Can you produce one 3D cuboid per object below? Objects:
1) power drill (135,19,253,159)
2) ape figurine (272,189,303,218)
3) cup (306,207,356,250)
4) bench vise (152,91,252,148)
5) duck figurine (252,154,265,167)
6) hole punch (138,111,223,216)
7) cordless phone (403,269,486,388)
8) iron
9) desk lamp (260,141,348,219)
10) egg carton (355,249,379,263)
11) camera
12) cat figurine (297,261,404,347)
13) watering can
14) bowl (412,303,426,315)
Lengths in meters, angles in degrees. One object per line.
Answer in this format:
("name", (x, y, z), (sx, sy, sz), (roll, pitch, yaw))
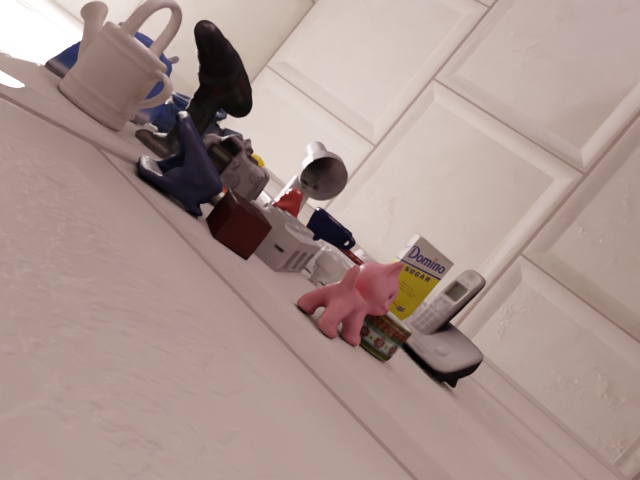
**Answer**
("power drill", (-0.195, -0.223, 0.927), (0.075, 0.208, 0.230), (41, 4, 13))
("ape figurine", (-0.069, -0.064, 1.155), (0.076, 0.092, 0.078), (42, 5, 32))
("cup", (0.010, 0.004, 1.110), (0.117, 0.095, 0.092), (43, 5, 38))
("bench vise", (-0.218, -0.276, 1.208), (0.208, 0.219, 0.121), (35, 6, -48))
("duck figurine", (-0.170, -0.167, 1.394), (0.105, 0.086, 0.077), (39, 4, -7))
("hole punch", (-0.159, -0.096, 0.708), (0.101, 0.091, 0.108), (38, 5, -25))
("cordless phone", (0.233, 0.143, 0.978), (0.094, 0.185, 0.147), (36, 6, -44))
("iron", (-0.334, -0.299, 0.971), (0.118, 0.141, 0.259), (41, 4, 13))
("desk lamp", (-0.042, -0.148, 1.439), (0.118, 0.213, 0.202), (37, 5, -30))
("egg carton", (0.118, 0.079, 1.429), (0.107, 0.069, 0.150), (39, 4, -6))
("camera", (-0.156, -0.137, 1.100), (0.143, 0.100, 0.137), (40, 4, 6))
("cat figurine", (0.050, 0.062, 0.693), (0.067, 0.117, 0.128), (42, 5, 30))
("watering can", (-0.270, -0.263, 0.798), (0.173, 0.194, 0.101), (39, 4, -12))
("bowl", (0.247, 0.206, 1.196), (0.167, 0.074, 0.167), (39, 4, -3))
